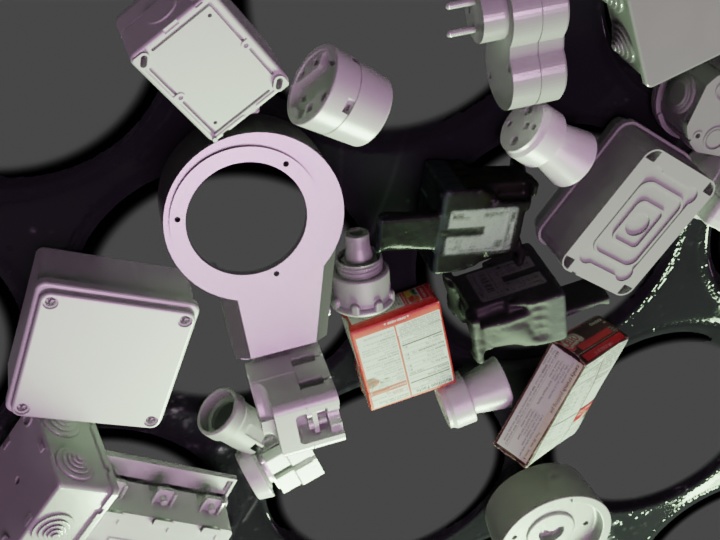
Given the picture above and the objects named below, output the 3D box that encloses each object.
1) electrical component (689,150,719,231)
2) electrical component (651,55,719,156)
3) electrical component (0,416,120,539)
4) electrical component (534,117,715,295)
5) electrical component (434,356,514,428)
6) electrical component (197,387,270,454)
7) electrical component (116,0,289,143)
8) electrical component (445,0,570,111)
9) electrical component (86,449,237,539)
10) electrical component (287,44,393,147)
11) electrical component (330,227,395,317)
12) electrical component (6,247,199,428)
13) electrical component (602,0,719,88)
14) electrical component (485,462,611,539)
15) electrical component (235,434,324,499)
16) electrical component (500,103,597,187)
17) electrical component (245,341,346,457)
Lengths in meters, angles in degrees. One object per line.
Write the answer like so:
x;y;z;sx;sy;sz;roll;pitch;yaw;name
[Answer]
0.296;-0.055;0.829;0.096;0.061;0.061;18;116;-28;electrical component
0.256;-0.123;0.774;0.080;0.051;0.080;-9;126;-13;electrical component
-0.227;0.154;0.776;0.048;0.099;0.099;19;116;-43;electrical component
0.195;-0.048;0.802;0.078;0.057;0.113;23;114;-30;electrical component
0.092;0.101;0.880;0.055;0.045;0.045;-21;128;-3;electrical component
-0.096;0.118;0.832;0.040;0.040;0.046;-39;132;10;electrical component
-0.092;-0.130;0.650;0.062;0.061;0.096;-37;135;8;electrical component
0.090;-0.166;0.687;0.074;0.052;0.138;-13;127;-9;electrical component
-0.165;0.189;0.843;0.121;0.063;0.078;17;117;-28;electrical component
-0.012;-0.110;0.691;0.047;0.055;0.055;20;115;-33;electrical component
0.000;0.000;0.779;0.048;0.048;0.062;-11;120;-11;electrical component
-0.180;0.049;0.744;0.109;0.056;0.108;10;120;-24;electrical component
0.212;-0.185;0.718;0.100;0.048;0.099;-26;128;0;electrical component
0.166;0.224;0.981;0.108;0.060;0.108;-9;126;-13;electrical component
-0.066;0.152;0.862;0.055;0.048;0.066;-29;128;-7;electrical component
0.133;-0.090;0.760;0.055;0.045;0.045;26;112;-31;electrical component
-0.051;0.088;0.794;0.056;0.089;0.050;-15;127;-8;electrical component
